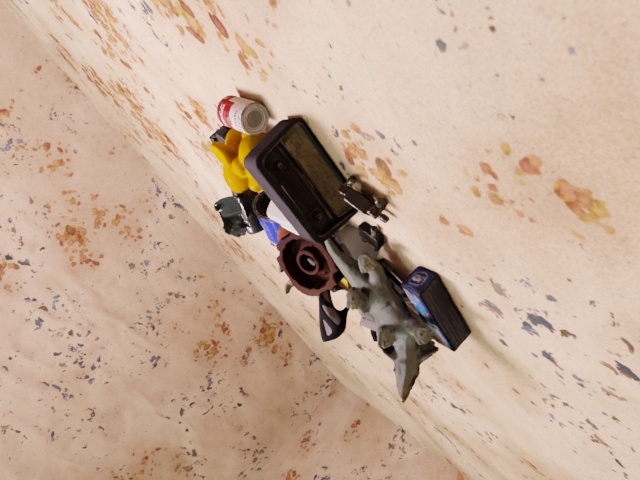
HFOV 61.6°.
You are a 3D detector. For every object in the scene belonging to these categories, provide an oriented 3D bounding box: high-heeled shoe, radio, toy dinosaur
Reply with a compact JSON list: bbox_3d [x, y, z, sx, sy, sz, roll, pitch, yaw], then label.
[{"bbox_3d":[-0.020,0.145,1.411,0.249,0.145,0.086,40,165,9],"label":"high-heeled shoe"},{"bbox_3d":[-0.034,-0.111,1.051,0.229,0.131,0.073,52,165,-24],"label":"radio"},{"bbox_3d":[0.133,0.142,1.172,0.405,0.131,0.192,61,180,11],"label":"toy dinosaur"}]

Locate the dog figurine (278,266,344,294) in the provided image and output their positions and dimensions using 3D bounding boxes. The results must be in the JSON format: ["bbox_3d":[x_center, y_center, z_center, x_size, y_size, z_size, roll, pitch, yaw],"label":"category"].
[{"bbox_3d":[-0.011,0.067,1.536,0.121,0.191,0.172,-67,-34,-62],"label":"dog figurine"}]

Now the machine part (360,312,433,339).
[{"bbox_3d":[0.188,0.202,1.309,0.243,0.079,0.079,18,158,14],"label":"machine part"}]

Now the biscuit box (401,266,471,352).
[{"bbox_3d":[0.245,0.146,1.129,0.059,0.063,0.202,25,155,54],"label":"biscuit box"}]

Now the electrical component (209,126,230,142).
[{"bbox_3d":[-0.219,-0.230,1.376,0.115,0.058,0.134,36,163,25],"label":"electrical component"}]

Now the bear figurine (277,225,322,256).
[{"bbox_3d":[-0.005,0.000,1.346,0.196,0.132,0.120,24,160,17],"label":"bear figurine"}]

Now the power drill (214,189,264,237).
[{"bbox_3d":[-0.223,-0.108,1.450,0.207,0.086,0.231,-91,-17,-71],"label":"power drill"}]

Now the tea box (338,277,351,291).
[{"bbox_3d":[0.035,0.054,1.436,0.170,0.068,0.098,39,166,23],"label":"tea box"}]

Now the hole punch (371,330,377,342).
[{"bbox_3d":[0.179,0.200,1.414,0.092,0.116,0.142,-6,155,13],"label":"hole punch"}]

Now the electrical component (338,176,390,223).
[{"bbox_3d":[0.084,-0.076,1.009,0.102,0.045,0.078,40,-167,28],"label":"electrical component"}]

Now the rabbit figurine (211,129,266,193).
[{"bbox_3d":[-0.172,-0.167,1.208,0.162,0.122,0.173,46,143,-9],"label":"rabbit figurine"}]

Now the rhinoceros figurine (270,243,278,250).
[{"bbox_3d":[-0.119,0.010,1.721,0.112,0.073,0.190,31,160,38],"label":"rhinoceros figurine"}]

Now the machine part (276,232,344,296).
[{"bbox_3d":[-0.020,0.046,1.265,0.180,0.056,0.179,19,127,28],"label":"machine part"}]

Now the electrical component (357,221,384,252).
[{"bbox_3d":[0.108,-0.011,1.154,0.063,0.021,0.094,38,164,25],"label":"electrical component"}]

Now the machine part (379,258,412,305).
[{"bbox_3d":[0.177,0.102,1.246,0.139,0.039,0.084,46,170,-10],"label":"machine part"}]
